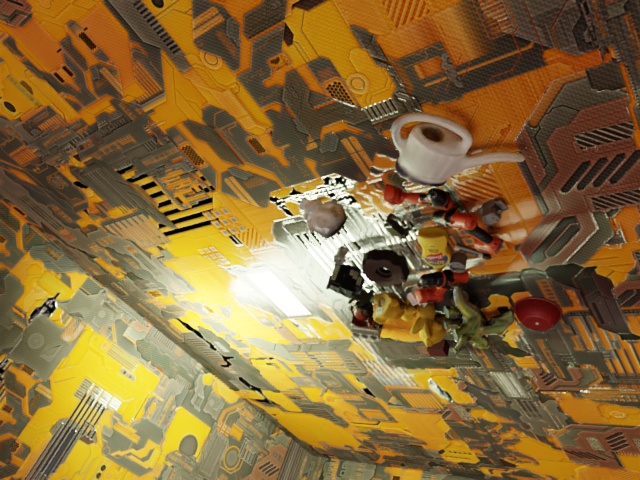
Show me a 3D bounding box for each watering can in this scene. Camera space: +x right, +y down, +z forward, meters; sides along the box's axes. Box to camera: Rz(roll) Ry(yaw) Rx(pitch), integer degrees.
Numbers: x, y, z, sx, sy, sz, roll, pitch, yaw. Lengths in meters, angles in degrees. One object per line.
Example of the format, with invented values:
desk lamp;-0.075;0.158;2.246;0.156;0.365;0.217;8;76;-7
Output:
watering can;0.345;-0.224;1.388;0.348;0.106;0.219;22;145;0

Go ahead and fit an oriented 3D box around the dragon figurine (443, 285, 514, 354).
dragon figurine;0.583;0.286;1.868;0.243;0.125;0.400;-10;135;-4

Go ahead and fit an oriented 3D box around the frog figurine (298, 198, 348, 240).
frog figurine;0.005;-0.088;1.740;0.158;0.124;0.136;44;106;-10
